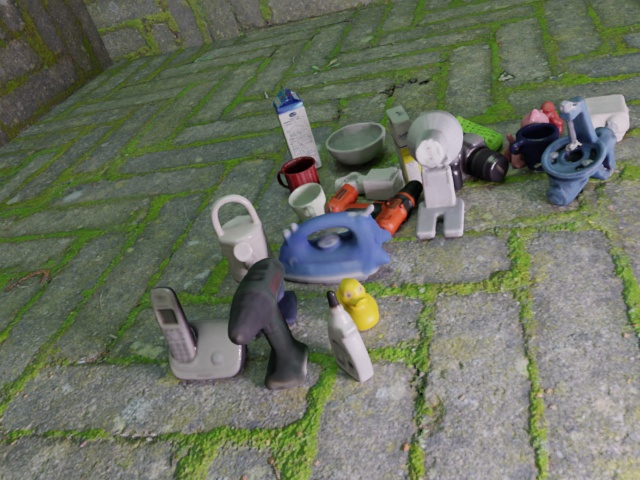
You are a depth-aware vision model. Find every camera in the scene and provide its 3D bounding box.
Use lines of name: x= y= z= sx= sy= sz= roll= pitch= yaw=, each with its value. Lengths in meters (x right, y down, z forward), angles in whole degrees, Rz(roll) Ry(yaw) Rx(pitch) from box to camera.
camera: x=0.350 y=-0.181 z=1.312 sx=0.143 sy=0.101 sz=0.136 roll=-30 pitch=35 yaw=-18

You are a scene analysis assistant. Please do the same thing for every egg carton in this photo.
egg carton: x=0.665 y=-0.286 z=1.344 sx=0.107 sy=0.069 sz=0.150 roll=-2 pitch=37 yaw=23

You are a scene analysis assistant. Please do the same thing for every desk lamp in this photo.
desk lamp: x=0.246 y=-0.145 z=1.206 sx=0.117 sy=0.214 sz=0.203 roll=-6 pitch=35 yaw=18

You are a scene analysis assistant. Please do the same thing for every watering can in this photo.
watering can: x=-0.164 y=-0.007 z=1.216 sx=0.101 sy=0.194 sz=0.172 roll=-32 pitch=36 yaw=-20

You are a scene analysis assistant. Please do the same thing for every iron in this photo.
iron: x=0.011 y=0.004 z=1.166 sx=0.257 sy=0.142 sz=0.118 roll=-9 pitch=35 yaw=13

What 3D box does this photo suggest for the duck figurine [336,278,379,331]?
duck figurine: x=0.059 y=0.106 z=1.048 sx=0.077 sy=0.086 sz=0.104 roll=-28 pitch=35 yaw=-14

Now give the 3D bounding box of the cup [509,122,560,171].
cup: x=0.477 y=-0.197 z=1.281 sx=0.118 sy=0.095 sz=0.091 roll=-26 pitch=34 yaw=-11

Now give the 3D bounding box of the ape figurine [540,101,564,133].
ape figurine: x=0.548 y=-0.290 z=1.384 sx=0.077 sy=0.092 sz=0.076 roll=7 pitch=41 yaw=33

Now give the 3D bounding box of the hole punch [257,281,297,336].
hole punch: x=-0.103 y=0.114 z=1.107 sx=0.101 sy=0.091 sz=0.108 roll=-15 pitch=34 yaw=5

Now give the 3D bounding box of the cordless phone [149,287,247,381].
cordless phone: x=-0.217 y=0.159 z=1.010 sx=0.147 sy=0.185 sz=0.094 roll=-8 pitch=35 yaw=15

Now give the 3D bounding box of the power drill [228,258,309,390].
power drill: x=-0.084 y=0.145 z=0.946 sx=0.075 sy=0.209 sz=0.229 roll=-11 pitch=34 yaw=11

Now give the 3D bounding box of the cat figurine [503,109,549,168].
cat figurine: x=0.482 y=-0.248 z=1.331 sx=0.128 sy=0.118 sz=0.067 roll=-27 pitch=35 yaw=-14

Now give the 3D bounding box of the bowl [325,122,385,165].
bowl: x=0.102 y=-0.250 z=1.551 sx=0.167 sy=0.075 sz=0.167 roll=-12 pitch=34 yaw=9

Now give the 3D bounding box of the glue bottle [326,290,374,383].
glue bottle: x=0.038 y=0.148 z=0.917 sx=0.037 sy=0.173 sz=0.077 roll=-33 pitch=36 yaw=-21

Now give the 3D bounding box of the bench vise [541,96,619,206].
bench vise: x=0.521 y=-0.205 z=1.157 sx=0.121 sy=0.220 sz=0.208 roll=10 pitch=43 yaw=36
